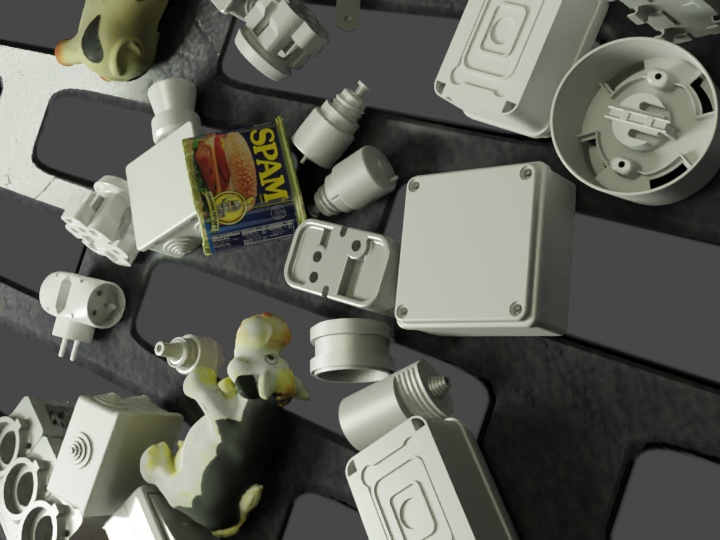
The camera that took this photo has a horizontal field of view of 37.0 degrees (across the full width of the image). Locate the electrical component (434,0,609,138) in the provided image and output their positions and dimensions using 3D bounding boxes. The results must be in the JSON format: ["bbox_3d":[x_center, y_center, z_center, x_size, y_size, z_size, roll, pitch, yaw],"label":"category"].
[{"bbox_3d":[0.113,-0.156,0.746,0.078,0.057,0.113,25,94,41],"label":"electrical component"}]

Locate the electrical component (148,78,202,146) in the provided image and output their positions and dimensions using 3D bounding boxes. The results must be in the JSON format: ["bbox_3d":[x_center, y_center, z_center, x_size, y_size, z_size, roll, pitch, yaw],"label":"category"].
[{"bbox_3d":[-0.168,-0.140,0.979,0.045,0.045,0.055,-26,63,31],"label":"electrical component"}]

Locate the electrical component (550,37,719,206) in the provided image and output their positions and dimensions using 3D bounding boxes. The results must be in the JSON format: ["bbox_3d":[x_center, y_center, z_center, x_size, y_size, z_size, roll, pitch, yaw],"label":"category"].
[{"bbox_3d":[0.177,-0.090,0.670,0.099,0.064,0.099,-12,70,36],"label":"electrical component"}]

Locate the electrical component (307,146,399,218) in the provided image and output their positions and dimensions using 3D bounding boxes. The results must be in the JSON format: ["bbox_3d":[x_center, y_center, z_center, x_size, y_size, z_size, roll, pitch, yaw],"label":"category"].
[{"bbox_3d":[-0.008,-0.064,0.830,0.078,0.040,0.040,-31,60,29],"label":"electrical component"}]

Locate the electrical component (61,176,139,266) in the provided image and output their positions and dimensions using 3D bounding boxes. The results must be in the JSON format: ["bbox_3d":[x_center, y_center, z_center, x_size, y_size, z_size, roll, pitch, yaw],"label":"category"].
[{"bbox_3d":[-0.227,-0.049,0.986,0.058,0.078,0.057,7,61,41],"label":"electrical component"}]

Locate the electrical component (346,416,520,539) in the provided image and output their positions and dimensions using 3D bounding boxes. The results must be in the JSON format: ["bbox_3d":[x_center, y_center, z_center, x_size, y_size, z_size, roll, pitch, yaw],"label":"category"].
[{"bbox_3d":[0.050,0.161,0.708,0.078,0.057,0.113,-38,57,26],"label":"electrical component"}]

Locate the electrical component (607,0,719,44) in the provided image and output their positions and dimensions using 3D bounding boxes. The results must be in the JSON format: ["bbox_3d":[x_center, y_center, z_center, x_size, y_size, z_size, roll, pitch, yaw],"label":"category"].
[{"bbox_3d":[0.185,-0.186,0.653,0.079,0.121,0.063,-8,75,37],"label":"electrical component"}]

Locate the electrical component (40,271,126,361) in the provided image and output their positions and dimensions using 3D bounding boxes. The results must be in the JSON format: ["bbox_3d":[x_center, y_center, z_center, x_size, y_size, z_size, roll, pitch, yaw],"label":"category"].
[{"bbox_3d":[-0.265,0.045,1.007,0.077,0.043,0.079,10,84,40],"label":"electrical component"}]

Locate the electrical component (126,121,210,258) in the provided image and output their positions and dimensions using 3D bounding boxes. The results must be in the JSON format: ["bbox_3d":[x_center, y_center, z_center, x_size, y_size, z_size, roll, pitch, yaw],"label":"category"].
[{"bbox_3d":[-0.154,-0.068,0.945,0.100,0.048,0.099,-29,61,30],"label":"electrical component"}]

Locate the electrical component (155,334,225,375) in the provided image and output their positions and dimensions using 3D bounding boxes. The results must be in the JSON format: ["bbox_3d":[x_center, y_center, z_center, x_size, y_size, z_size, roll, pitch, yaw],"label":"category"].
[{"bbox_3d":[-0.143,0.069,0.888,0.035,0.061,0.035,-12,70,37],"label":"electrical component"}]

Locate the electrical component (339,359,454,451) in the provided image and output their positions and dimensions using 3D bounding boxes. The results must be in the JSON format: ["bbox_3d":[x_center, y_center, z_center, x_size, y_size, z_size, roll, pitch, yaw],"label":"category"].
[{"bbox_3d":[0.029,0.094,0.753,0.081,0.043,0.043,-30,60,29],"label":"electrical component"}]

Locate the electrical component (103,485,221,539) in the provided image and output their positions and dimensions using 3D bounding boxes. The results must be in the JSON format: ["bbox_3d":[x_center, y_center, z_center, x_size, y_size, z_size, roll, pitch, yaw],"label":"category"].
[{"bbox_3d":[-0.155,0.213,0.857,0.061,0.062,0.096,-47,53,19],"label":"electrical component"}]

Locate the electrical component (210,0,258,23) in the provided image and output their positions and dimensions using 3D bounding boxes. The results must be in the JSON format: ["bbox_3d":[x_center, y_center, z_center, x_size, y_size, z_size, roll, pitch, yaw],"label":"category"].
[{"bbox_3d":[-0.100,-0.276,0.959,0.099,0.048,0.099,-51,52,16],"label":"electrical component"}]

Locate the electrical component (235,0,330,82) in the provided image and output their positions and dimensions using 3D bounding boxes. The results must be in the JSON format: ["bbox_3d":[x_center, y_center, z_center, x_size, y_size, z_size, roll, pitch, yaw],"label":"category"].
[{"bbox_3d":[-0.068,-0.197,0.906,0.057,0.058,0.078,-45,54,17],"label":"electrical component"}]

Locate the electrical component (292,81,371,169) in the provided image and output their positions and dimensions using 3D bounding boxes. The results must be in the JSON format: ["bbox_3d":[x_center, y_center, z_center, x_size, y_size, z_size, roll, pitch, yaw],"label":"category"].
[{"bbox_3d":[-0.020,-0.116,0.854,0.078,0.040,0.040,-50,52,14],"label":"electrical component"}]

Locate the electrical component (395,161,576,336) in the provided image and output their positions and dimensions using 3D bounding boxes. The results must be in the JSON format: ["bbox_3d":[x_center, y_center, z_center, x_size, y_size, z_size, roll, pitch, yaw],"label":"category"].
[{"bbox_3d":[0.085,-0.011,0.729,0.109,0.056,0.108,-3,76,39],"label":"electrical component"}]

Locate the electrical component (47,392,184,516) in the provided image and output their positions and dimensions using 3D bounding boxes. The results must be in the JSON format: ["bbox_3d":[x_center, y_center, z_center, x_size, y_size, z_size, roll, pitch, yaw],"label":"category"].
[{"bbox_3d":[-0.203,0.152,0.891,0.048,0.100,0.099,20,90,28],"label":"electrical component"}]

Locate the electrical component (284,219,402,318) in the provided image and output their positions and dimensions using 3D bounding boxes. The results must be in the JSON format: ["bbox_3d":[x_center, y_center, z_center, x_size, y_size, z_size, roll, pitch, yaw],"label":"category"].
[{"bbox_3d":[0.000,0.000,0.793,0.095,0.059,0.053,15,87,41],"label":"electrical component"}]

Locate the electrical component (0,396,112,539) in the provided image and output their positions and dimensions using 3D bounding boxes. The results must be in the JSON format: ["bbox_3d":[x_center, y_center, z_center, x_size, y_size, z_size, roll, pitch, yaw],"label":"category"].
[{"bbox_3d":[-0.280,0.198,0.964,0.089,0.062,0.150,-51,52,17],"label":"electrical component"}]
